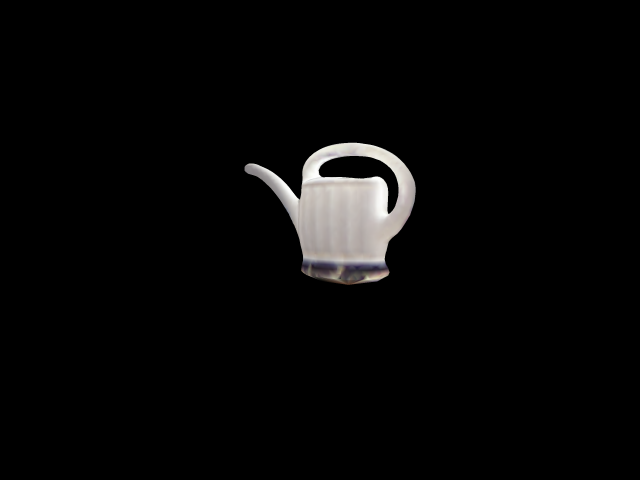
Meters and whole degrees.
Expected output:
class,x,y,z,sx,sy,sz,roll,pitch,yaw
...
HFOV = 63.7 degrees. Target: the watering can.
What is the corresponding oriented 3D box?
class,x,y,z,sx,sy,sz,roll,pitch,yaw
watering can,0.003,-0.043,0.850,0.347,0.224,0.104,2,1,39
